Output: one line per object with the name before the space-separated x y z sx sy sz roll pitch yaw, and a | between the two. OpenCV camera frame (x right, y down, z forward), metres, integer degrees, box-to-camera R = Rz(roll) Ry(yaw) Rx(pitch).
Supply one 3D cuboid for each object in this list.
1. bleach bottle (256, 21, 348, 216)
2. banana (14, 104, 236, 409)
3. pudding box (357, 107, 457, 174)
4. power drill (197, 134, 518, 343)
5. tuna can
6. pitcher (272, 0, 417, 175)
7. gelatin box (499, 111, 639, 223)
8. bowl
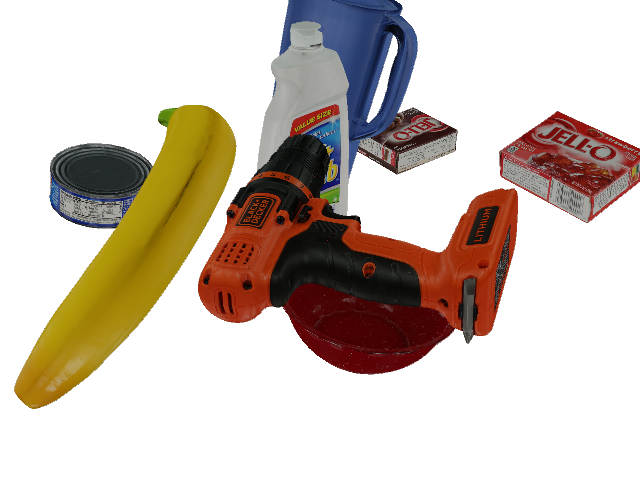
bleach bottle | -0.022 -0.091 1.066 0.102 0.251 0.068 -8 28 -16
banana | -0.082 -0.005 0.514 0.037 0.197 0.070 38 -43 -19
pudding box | 0.117 -0.137 1.460 0.113 0.039 0.090 -25 40 -30
power drill | 0.031 -0.007 0.703 0.188 0.057 0.184 6 40 16
tuna can | -0.182 -0.046 0.891 0.086 0.034 0.086 8 33 -5
pitcher | 0.013 -0.177 1.261 0.145 0.243 0.149 8 23 -13
gelatin box | 0.196 -0.060 0.830 0.073 0.030 0.089 -33 49 -28
bowl | 0.039 0.067 0.931 0.162 0.055 0.162 6 32 -4
